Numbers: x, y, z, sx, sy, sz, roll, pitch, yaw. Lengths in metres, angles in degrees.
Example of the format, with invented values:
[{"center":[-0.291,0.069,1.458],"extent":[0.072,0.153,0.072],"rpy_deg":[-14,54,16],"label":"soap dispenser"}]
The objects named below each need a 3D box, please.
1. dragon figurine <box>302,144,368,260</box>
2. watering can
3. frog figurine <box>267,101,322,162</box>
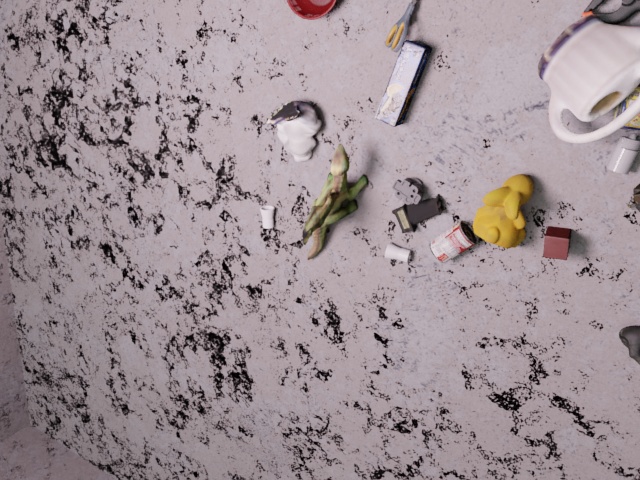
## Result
[{"center":[0.004,-0.069,1.368],"extent":[0.123,0.246,0.403],"rpy_deg":[29,117,14],"label":"dragon figurine"},{"center":[0.563,-0.347,0.980],"extent":[0.341,0.104,0.228],"rpy_deg":[-52,53,37],"label":"watering can"},{"center":[-0.054,-0.301,1.427],"extent":[0.136,0.126,0.156],"rpy_deg":[-16,134,25],"label":"frog figurine"}]
